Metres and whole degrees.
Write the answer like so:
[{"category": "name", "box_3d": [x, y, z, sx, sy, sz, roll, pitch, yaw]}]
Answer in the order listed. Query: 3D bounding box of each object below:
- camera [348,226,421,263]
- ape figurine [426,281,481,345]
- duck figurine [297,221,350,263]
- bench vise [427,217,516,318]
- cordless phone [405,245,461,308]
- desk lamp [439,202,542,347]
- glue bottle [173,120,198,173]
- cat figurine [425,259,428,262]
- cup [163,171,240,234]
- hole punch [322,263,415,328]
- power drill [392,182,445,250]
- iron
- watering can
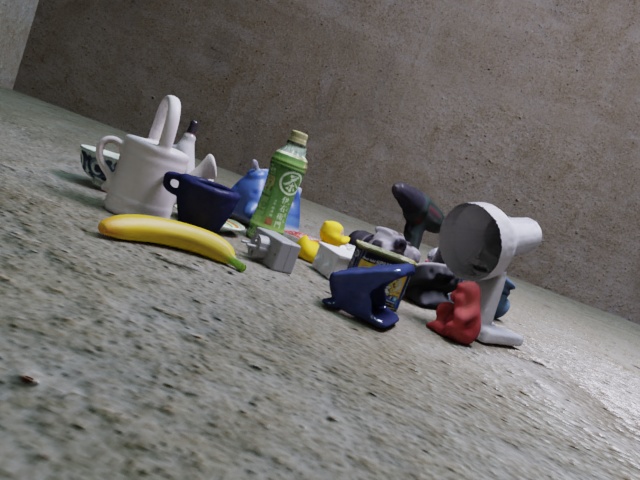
[{"category": "camera", "box_3d": [0.137, 0.020, 1.294, 0.144, 0.101, 0.136, 14, 9, -45]}, {"category": "ape figurine", "box_3d": [0.209, 0.103, 0.849, 0.076, 0.092, 0.078, 21, 6, 9]}, {"category": "duck figurine", "box_3d": [0.010, 0.004, 1.092, 0.105, 0.086, 0.077, 17, 7, -26]}, {"category": "bench vise", "box_3d": [0.336, 0.042, 1.188, 0.208, 0.220, 0.121, 16, 7, -33]}, {"category": "cordless phone", "box_3d": [0.218, 0.030, 1.076, 0.093, 0.185, 0.148, 25, 8, 36]}, {"category": "desk lamp", "box_3d": [0.274, 0.053, 0.932, 0.204, 0.213, 0.117, 15, 9, -42]}, {"category": "glue bottle", "box_3d": [-0.277, -0.155, 1.136, 0.078, 0.173, 0.037, 21, 6, 7]}, {"category": "cat figurine", "box_3d": [0.272, 0.059, 1.310, 0.067, 0.118, 0.128, 21, 6, 9]}, {"category": "cup", "box_3d": [-0.185, -0.043, 0.834, 0.117, 0.095, 0.092, 21, 6, 8]}, {"category": "hole punch", "box_3d": [0.067, 0.060, 0.775, 0.101, 0.091, 0.109, 22, 7, 18]}, {"category": "power drill", "box_3d": [0.218, -0.020, 1.400, 0.075, 0.208, 0.230, 26, 8, 41]}, {"category": "iron", "box_3d": [-0.102, -0.092, 1.293, 0.118, 0.141, 0.259, 24, 7, 30]}, {"category": "watering can", "box_3d": [-0.247, -0.126, 0.883, 0.100, 0.194, 0.174, 26, 8, 40]}]
